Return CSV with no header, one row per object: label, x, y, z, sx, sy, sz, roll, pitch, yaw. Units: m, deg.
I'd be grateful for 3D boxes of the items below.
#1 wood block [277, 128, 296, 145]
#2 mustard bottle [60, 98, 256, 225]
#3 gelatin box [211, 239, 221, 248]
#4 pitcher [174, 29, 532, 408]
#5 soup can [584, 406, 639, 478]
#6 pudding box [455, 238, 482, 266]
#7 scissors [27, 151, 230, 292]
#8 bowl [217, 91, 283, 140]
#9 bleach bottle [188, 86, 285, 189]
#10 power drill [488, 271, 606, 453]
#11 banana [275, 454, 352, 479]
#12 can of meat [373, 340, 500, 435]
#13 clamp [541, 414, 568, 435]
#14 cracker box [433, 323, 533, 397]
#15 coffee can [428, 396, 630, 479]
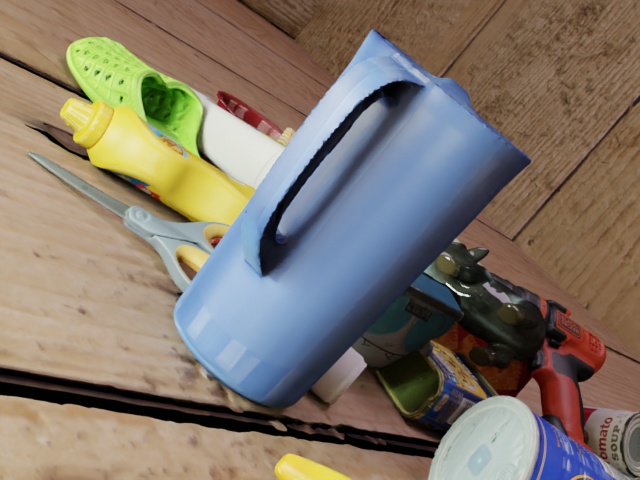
wood block,0.019,-0.041,1.259,0.205,0.091,0.090,25,17,-51
mustard bottle,-0.136,-0.062,0.910,0.191,0.058,0.096,34,1,-28
gelatin box,-0.053,0.035,0.878,0.073,0.030,0.089,45,12,23
pitcher,0.008,-0.010,0.700,0.149,0.243,0.145,36,12,-19
soup can,0.294,0.209,1.116,0.068,0.068,0.102,32,-21,-33
pudding box,0.139,0.025,1.156,0.089,0.039,0.114,27,19,-43
scissors,-0.122,-0.018,0.820,0.202,0.016,0.096,42,38,9
bowl,-0.078,-0.113,1.313,0.162,0.055,0.162,38,11,-9
bleach bottle,-0.103,-0.109,1.156,0.251,0.068,0.102,37,1,35
power drill,0.216,0.136,1.069,0.184,0.057,0.187,30,47,-21
banana,0.055,0.183,0.646,0.197,0.037,0.070,33,-4,-36
can of meat,0.103,0.129,0.951,0.083,0.057,0.102,29,14,-35
clamp,0.248,0.263,0.914,0.164,0.036,0.210,54,13,-21
cracker box,0.117,0.077,1.165,0.213,0.072,0.164,34,12,-22
coffee can,0.164,0.192,0.782,0.140,0.103,0.103,35,12,-23
